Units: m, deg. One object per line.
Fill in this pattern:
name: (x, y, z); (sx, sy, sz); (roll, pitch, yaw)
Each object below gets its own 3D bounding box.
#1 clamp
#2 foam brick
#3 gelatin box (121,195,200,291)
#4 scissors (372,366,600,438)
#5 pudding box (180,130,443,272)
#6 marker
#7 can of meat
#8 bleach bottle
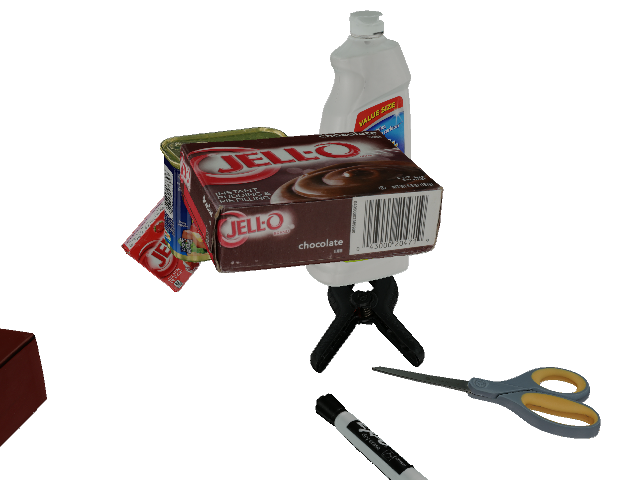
clamp: (0.058, 0.079, 1.178); (0.120, 0.171, 0.039); (6, -42, 4)
foam brick: (-0.220, 0.097, 0.679); (0.053, 0.051, 0.078); (6, 29, 22)
gelatin box: (-0.152, -0.002, 1.123); (0.073, 0.089, 0.030); (42, -4, -29)
scissors: (0.156, 0.126, 0.963); (0.202, 0.016, 0.096); (18, 31, 20)
pudding box: (-0.008, -0.023, 0.533); (0.113, 0.039, 0.090); (-4, 26, -17)
marker: (0.035, 0.152, 0.799); (0.020, 0.020, 0.121); (0, 26, -40)
can of meat: (-0.072, -0.036, 0.830); (0.102, 0.084, 0.057); (-9, 31, -24)
bleach bottle: (0.036, -0.087, 1.004); (0.102, 0.251, 0.068); (-11, 24, -22)
